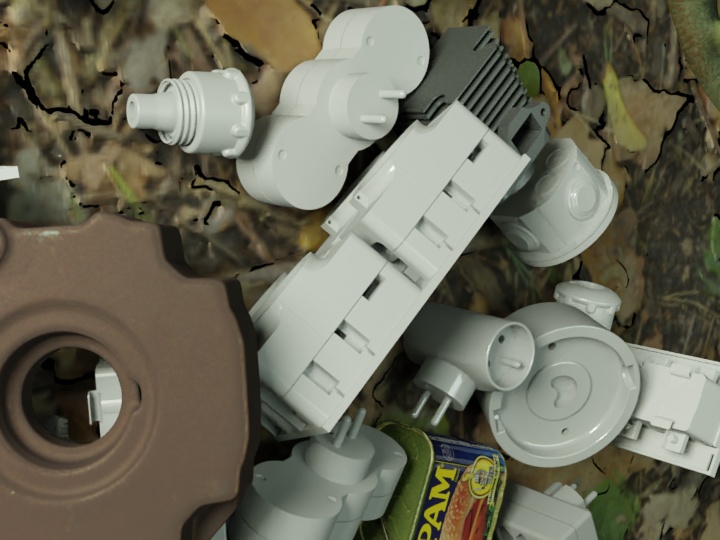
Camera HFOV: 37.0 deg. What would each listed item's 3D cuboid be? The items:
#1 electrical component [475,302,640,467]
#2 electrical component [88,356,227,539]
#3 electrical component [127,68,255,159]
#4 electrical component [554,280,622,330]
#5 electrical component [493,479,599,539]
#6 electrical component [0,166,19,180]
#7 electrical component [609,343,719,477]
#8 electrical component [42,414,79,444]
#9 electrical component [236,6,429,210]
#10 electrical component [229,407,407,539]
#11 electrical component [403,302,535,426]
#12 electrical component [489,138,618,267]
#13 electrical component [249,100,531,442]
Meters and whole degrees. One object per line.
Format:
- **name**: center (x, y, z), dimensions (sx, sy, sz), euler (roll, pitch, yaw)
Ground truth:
- **electrical component**: center (0.130, 0.074, 0.741), dimensions (0.108, 0.060, 0.108), euler (-6, 114, -13)
- **electrical component**: center (-0.104, 0.102, 0.560), dimensions (0.063, 0.078, 0.121), euler (-4, 101, -9)
- **electrical component**: center (-0.089, -0.082, 0.559), dimensions (0.062, 0.048, 0.048), euler (-4, 100, -31)
- **electrical component**: center (0.161, 0.040, 0.783), dimensions (0.048, 0.048, 0.062), euler (0, 107, -39)
- **electrical component**: center (0.136, 0.176, 0.759), dimensions (0.076, 0.083, 0.047), euler (-33, 117, -31)
- **electrical component**: center (-0.200, -0.050, 0.476), dimensions (0.081, 0.042, 0.063), euler (-15, 103, -37)
- **electrical component**: center (0.210, 0.093, 0.780), dimensions (0.063, 0.121, 0.078), euler (28, 80, -36)
- **electrical component**: center (-0.163, 0.111, 0.531), dimensions (0.043, 0.043, 0.081), euler (24, 82, -39)
- **electrical component**: center (-0.004, -0.093, 0.606), dimensions (0.052, 0.074, 0.138), euler (48, 68, -34)
- **electrical component**: center (-0.015, 0.112, 0.608), dimensions (0.138, 0.052, 0.073), euler (-16, 131, -63)
- **electrical component**: center (0.059, 0.062, 0.681), dimensions (0.043, 0.077, 0.079), euler (44, 70, -36)
- **electrical component**: center (0.126, -0.046, 0.717), dimensions (0.051, 0.080, 0.080), euler (44, 70, -29)
- **electrical component**: center (0.000, 0.000, 0.594), dimensions (0.060, 0.105, 0.186), euler (40, 70, -7)
